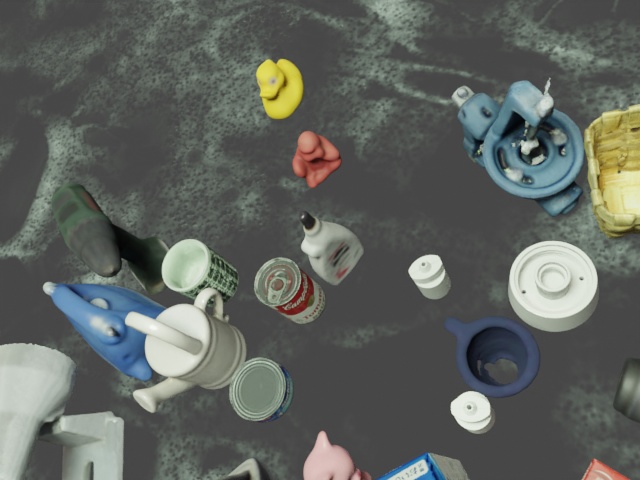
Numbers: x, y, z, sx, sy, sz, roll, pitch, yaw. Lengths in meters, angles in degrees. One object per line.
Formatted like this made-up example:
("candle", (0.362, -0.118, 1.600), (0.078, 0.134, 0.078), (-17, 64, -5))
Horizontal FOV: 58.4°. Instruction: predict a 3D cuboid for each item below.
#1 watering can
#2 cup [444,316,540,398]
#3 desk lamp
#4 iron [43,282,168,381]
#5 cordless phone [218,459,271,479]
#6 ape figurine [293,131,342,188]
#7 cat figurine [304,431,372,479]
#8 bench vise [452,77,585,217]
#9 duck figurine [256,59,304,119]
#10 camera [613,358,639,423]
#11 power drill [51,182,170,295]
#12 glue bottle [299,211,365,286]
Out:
("watering can", (-0.187, 0.146, 0.776), (0.100, 0.194, 0.173), (-4, 66, 20))
("cup", (0.202, 0.139, 0.682), (0.117, 0.095, 0.092), (35, 84, 30))
("desk lamp", (-0.372, 0.263, 0.788), (0.117, 0.214, 0.203), (-18, 62, 14))
("iron", (-0.350, 0.113, 0.886), (0.257, 0.142, 0.119), (22, 77, 28))
("cordless phone", (-0.139, 0.332, 0.682), (0.147, 0.185, 0.094), (-45, 59, -1))
("ape figurine", (-0.009, -0.134, 0.887), (0.077, 0.092, 0.076), (1, 68, 22))
("cat figurine", (0.009, 0.298, 0.676), (0.067, 0.118, 0.128), (13, 73, 26))
("bench vise", (0.231, -0.133, 0.716), (0.206, 0.220, 0.121), (30, 81, 30))
("duck figurine", (-0.075, -0.271, 0.976), (0.077, 0.086, 0.104), (4, 69, 23))
("camera", (0.390, 0.156, 0.596), (0.136, 0.101, 0.143), (17, 75, 27))
("power drill", (-0.310, 0.008, 0.877), (0.075, 0.209, 0.229), (-48, 59, -3))
("glue bottle", (0.007, 0.003, 0.773), (0.037, 0.173, 0.078), (32, 82, 30))
